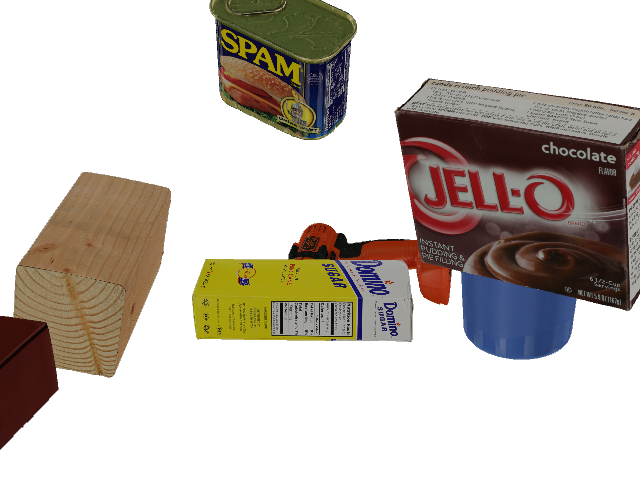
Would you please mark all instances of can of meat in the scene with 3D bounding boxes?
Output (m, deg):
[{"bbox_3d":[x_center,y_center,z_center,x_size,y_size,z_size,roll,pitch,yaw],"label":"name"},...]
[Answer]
[{"bbox_3d":[-0.027,-0.128,0.760,0.102,0.057,0.084,29,-34,19],"label":"can of meat"}]

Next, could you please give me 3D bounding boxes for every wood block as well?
[{"bbox_3d":[-0.199,0.023,0.955,0.090,0.091,0.206,11,25,-2],"label":"wood block"}]

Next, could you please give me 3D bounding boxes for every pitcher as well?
[{"bbox_3d":[0.203,-0.015,1.032,0.149,0.243,0.145,1,27,8],"label":"pitcher"}]

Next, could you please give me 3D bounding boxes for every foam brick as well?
[{"bbox_3d":[-0.209,0.088,0.665,0.053,0.051,0.078,7,30,21],"label":"foam brick"}]

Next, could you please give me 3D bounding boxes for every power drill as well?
[{"bbox_3d":[0.051,0.035,1.195,0.188,0.057,0.184,1,29,11],"label":"power drill"}]

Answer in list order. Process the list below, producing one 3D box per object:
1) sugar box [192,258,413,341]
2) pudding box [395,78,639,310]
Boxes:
[{"bbox_3d":[-0.013,0.048,0.887,0.176,0.048,0.093,-2,19,2],"label":"sugar box"},{"bbox_3d":[0.095,-0.023,0.495,0.114,0.090,0.039,12,44,31],"label":"pudding box"}]
